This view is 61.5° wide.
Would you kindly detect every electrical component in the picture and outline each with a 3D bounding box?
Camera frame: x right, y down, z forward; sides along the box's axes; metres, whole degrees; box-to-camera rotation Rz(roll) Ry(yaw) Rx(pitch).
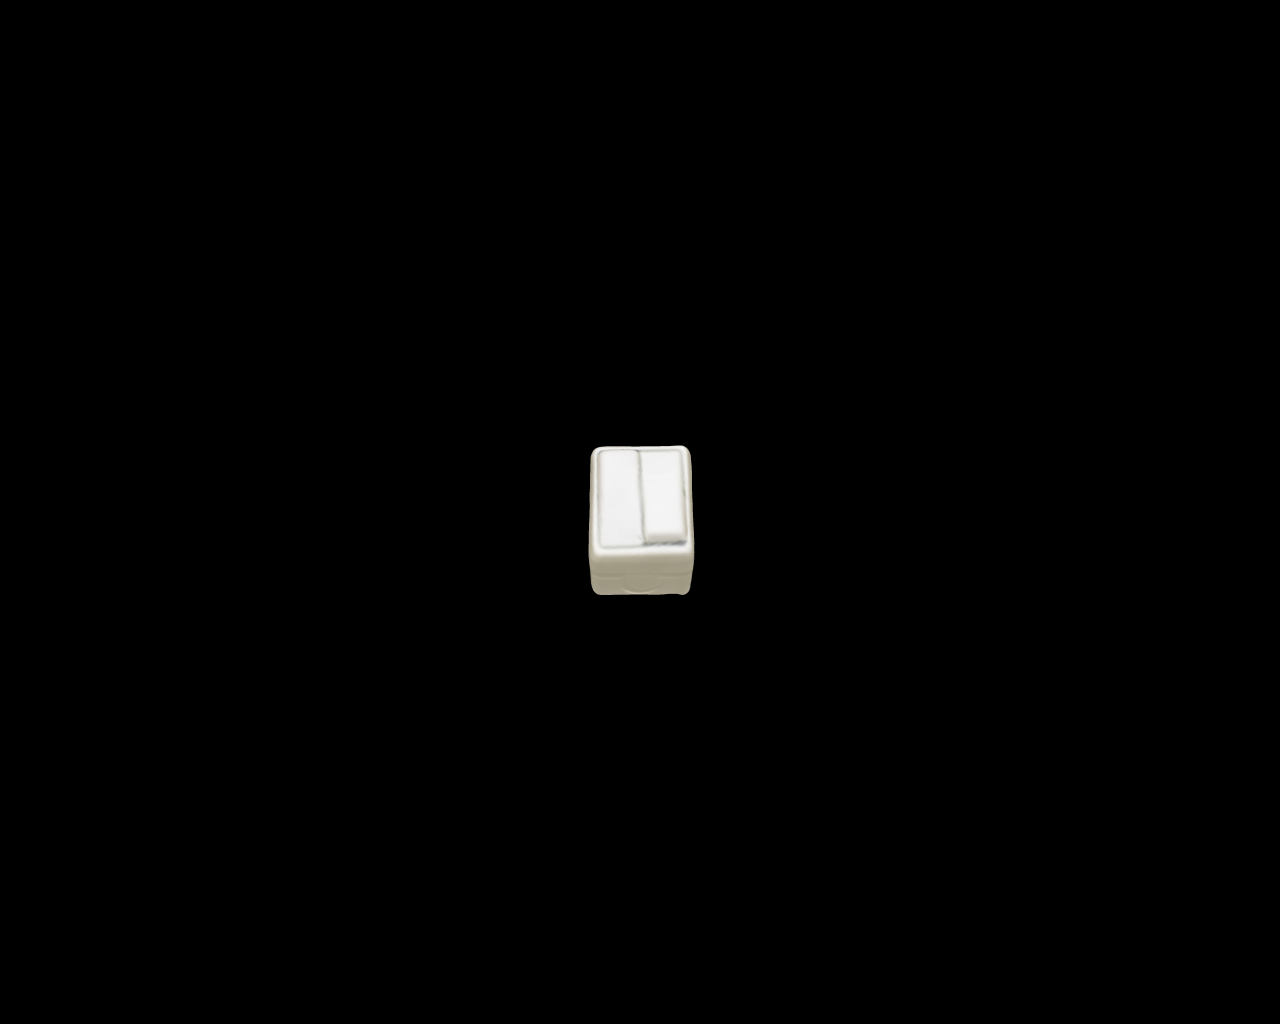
[{"bbox_3d":[0.001,-0.003,0.650,0.062,0.096,0.061,0,-32,0],"label":"electrical component"}]
